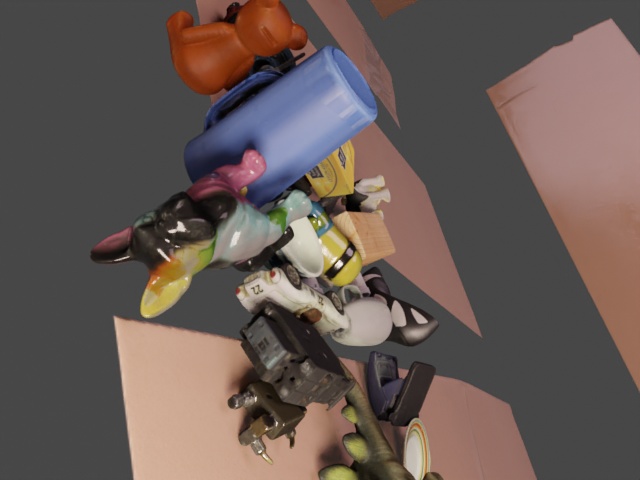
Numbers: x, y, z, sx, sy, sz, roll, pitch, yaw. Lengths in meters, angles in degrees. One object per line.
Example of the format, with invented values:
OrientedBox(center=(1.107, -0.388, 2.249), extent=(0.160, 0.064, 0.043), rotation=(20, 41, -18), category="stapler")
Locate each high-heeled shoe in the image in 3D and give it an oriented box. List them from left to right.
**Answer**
OrientedBox(center=(0.151, 0.110, 1.036), extent=(0.086, 0.145, 0.249), rotation=(53, 25, -29), category="high-heeled shoe")

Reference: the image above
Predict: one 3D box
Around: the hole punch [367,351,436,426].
OrientedBox(center=(0.129, 0.253, 0.923), extent=(0.142, 0.092, 0.115), rotation=(33, 76, -59), category="hole punch")

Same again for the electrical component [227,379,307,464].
OrientedBox(center=(-0.056, 0.197, 0.595), extent=(0.078, 0.045, 0.102), rotation=(40, 12, 17), category="electrical component")

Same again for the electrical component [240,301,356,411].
OrientedBox(center=(-0.032, 0.138, 0.640), extent=(0.115, 0.058, 0.134), rotation=(46, 5, 36), category="electrical component")

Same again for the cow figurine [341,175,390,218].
OrientedBox(center=(0.089, -0.069, 1.166), extent=(0.167, 0.098, 0.068), rotation=(101, -23, -60), category="cow figurine")

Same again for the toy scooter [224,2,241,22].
OrientedBox(center=(-0.128, -0.405, 1.064), extent=(0.183, 0.075, 0.135), rotation=(36, 29, -51), category="toy scooter")

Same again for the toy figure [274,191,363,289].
OrientedBox(center=(-0.002, -0.002, 0.877), extent=(0.180, 0.089, 0.082), rotation=(59, 28, -11), category="toy figure")

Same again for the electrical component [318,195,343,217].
OrientedBox(center=(0.011, -0.064, 1.022), extent=(0.021, 0.063, 0.094), rotation=(35, 29, 13), category="electrical component")

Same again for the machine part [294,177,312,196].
OrientedBox(center=(-0.063, -0.137, 0.903), extent=(0.139, 0.039, 0.084), rotation=(54, 10, 26), category="machine part")

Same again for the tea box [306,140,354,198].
OrientedBox(center=(0.006, -0.155, 0.904), extent=(0.169, 0.068, 0.098), rotation=(55, 33, -60), category="tea box")

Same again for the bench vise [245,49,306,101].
OrientedBox(center=(-0.075, -0.269, 0.942), extent=(0.223, 0.129, 0.241), rotation=(50, 7, -16), category="bench vise")

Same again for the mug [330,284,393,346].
OrientedBox(center=(0.059, 0.125, 0.894), extent=(0.107, 0.081, 0.109), rotation=(4, 67, -56), category="mug")

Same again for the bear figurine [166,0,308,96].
OrientedBox(center=(-0.123, -0.301, 0.786), extent=(0.120, 0.196, 0.132), rotation=(39, 31, -43), category="bear figurine")

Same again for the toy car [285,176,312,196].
OrientedBox(center=(-0.015, -0.129, 1.014), extent=(0.202, 0.053, 0.089), rotation=(-28, 94, -49), category="toy car")

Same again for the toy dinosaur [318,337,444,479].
OrientedBox(center=(0.086, 0.343, 0.683), extent=(0.198, 0.105, 0.471), rotation=(24, 40, -55), category="toy dinosaur")

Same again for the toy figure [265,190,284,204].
OrientedBox(center=(-0.098, -0.134, 0.841), extent=(0.058, 0.064, 0.154), rotation=(0, 65, -47), category="toy figure")

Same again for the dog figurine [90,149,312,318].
OrientedBox(center=(-0.127, 0.002, 0.570), extent=(0.108, 0.191, 0.219), rotation=(48, 50, 6), category="dog figurine")

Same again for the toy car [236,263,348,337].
OrientedBox(center=(-0.032, 0.088, 0.727), extent=(0.201, 0.073, 0.056), rotation=(36, 33, -51), category="toy car")
